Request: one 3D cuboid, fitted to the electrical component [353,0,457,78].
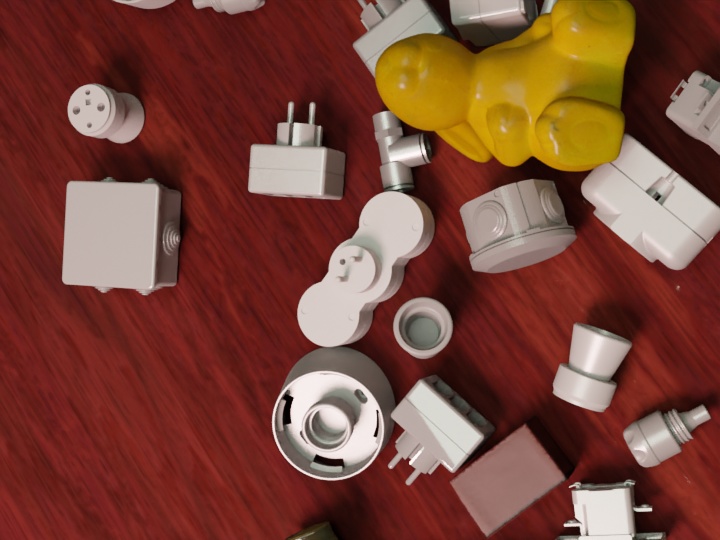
[{"bbox_3d":[0.026,-0.193,0.849,0.066,0.047,0.076,-36,79,14],"label":"electrical component"}]

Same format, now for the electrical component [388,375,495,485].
[{"bbox_3d":[0.053,0.132,0.836,0.066,0.047,0.076,41,101,14],"label":"electrical component"}]

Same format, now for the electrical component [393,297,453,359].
[{"bbox_3d":[0.049,0.048,0.828,0.044,0.065,0.044,-1,79,4],"label":"electrical component"}]

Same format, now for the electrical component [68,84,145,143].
[{"bbox_3d":[-0.218,-0.134,0.924,0.045,0.055,0.045,0,89,18],"label":"electrical component"}]

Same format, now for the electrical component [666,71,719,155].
[{"bbox_3d":[0.256,-0.107,0.759,0.042,0.081,0.064,-56,46,8],"label":"electrical component"}]

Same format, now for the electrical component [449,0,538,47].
[{"bbox_3d":[0.095,-0.208,0.800,0.061,0.096,0.061,-6,87,19],"label":"electrical component"}]

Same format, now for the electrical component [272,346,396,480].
[{"bbox_3d":[-0.022,0.116,0.865,0.099,0.064,0.099,2,101,10],"label":"electrical component"}]

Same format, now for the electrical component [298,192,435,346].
[{"bbox_3d":[0.000,0.000,0.841,0.052,0.074,0.138,38,101,15],"label":"electrical component"}]

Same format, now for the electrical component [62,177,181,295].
[{"bbox_3d":[-0.202,-0.029,0.921,0.100,0.048,0.099,3,90,18],"label":"electrical component"}]

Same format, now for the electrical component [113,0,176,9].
[{"bbox_3d":[-0.187,-0.273,0.911,0.099,0.064,0.099,0,89,18],"label":"electrical component"}]

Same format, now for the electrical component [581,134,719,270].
[{"bbox_3d":[0.211,-0.046,0.782,0.095,0.054,0.059,43,102,14],"label":"electrical component"}]

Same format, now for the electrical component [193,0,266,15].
[{"bbox_3d":[-0.111,-0.231,0.902,0.061,0.035,0.035,-8,87,21],"label":"electrical component"}]

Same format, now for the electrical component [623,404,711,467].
[{"bbox_3d":[0.226,0.117,0.786,0.061,0.035,0.035,-31,80,12],"label":"electrical component"}]

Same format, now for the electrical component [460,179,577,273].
[{"bbox_3d":[0.117,-0.031,0.801,0.080,0.080,0.051,-19,78,17],"label":"electrical component"}]

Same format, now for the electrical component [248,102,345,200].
[{"bbox_3d":[-0.050,-0.098,0.872,0.066,0.047,0.076,5,91,19],"label":"electrical component"}]

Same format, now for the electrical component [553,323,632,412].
[{"bbox_3d":[0.172,0.072,0.799,0.045,0.045,0.055,21,96,17],"label":"electrical component"}]

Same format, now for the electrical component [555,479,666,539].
[{"bbox_3d":[0.183,0.189,0.796,0.081,0.042,0.063,-7,84,17],"label":"electrical component"}]
